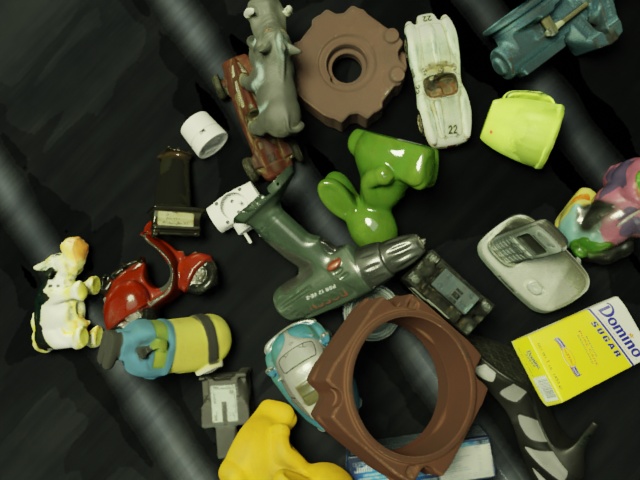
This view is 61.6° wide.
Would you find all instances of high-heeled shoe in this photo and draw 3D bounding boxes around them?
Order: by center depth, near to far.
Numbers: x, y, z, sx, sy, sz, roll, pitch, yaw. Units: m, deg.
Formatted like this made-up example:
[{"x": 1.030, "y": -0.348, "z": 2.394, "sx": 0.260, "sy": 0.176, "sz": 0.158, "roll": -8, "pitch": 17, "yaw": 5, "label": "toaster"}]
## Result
[{"x": 0.272, "y": 0.247, "z": 0.772, "sx": 0.249, "sy": 0.086, "sz": 0.145, "roll": 36, "pitch": 121, "yaw": 21, "label": "high-heeled shoe"}]

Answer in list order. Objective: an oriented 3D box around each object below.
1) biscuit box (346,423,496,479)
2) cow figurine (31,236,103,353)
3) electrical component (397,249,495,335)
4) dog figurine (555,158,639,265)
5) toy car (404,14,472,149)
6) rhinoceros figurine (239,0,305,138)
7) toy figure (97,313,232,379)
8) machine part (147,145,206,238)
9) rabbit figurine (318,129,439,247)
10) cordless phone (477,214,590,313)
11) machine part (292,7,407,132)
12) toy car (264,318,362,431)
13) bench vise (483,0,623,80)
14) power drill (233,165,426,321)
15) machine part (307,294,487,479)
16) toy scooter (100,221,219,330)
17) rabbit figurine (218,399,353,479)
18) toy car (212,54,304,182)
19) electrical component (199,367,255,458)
[{"x": 0.138, "y": 0.312, "z": 0.762, "sx": 0.203, "sy": 0.063, "sz": 0.059, "roll": -9, "pitch": 87, "yaw": 2, "label": "biscuit box"}, {"x": -0.383, "y": 0.081, "z": 0.797, "sx": 0.098, "sy": 0.068, "sz": 0.167, "roll": -6, "pitch": 86, "yaw": 7, "label": "cow figurine"}, {"x": 0.171, "y": 0.071, "z": 0.737, "sx": 0.115, "sy": 0.134, "sz": 0.058, "roll": 40, "pitch": 89, "yaw": 2, "label": "electrical component"}, {"x": 0.423, "y": -0.053, "z": 0.691, "sx": 0.191, "sy": 0.219, "sz": 0.108, "roll": -40, "pitch": 83, "yaw": -1, "label": "dog figurine"}, {"x": 0.173, "y": -0.235, "z": 0.790, "sx": 0.074, "sy": 0.056, "sz": 0.201, "roll": -10, "pitch": 88, "yaw": 2, "label": "toy car"}, {"x": -0.068, "y": -0.231, "z": 0.733, "sx": 0.073, "sy": 0.112, "sz": 0.190, "roll": -8, "pitch": 90, "yaw": -16, "label": "rhinoceros figurine"}, {"x": -0.205, "y": 0.144, "z": 0.739, "sx": 0.180, "sy": 0.082, "sz": 0.089, "roll": 12, "pitch": 111, "yaw": -39, "label": "toy figure"}, {"x": -0.213, "y": -0.070, "z": 0.793, "sx": 0.084, "sy": 0.039, "sz": 0.139, "roll": -2, "pitch": 73, "yaw": -15, "label": "machine part"}, {"x": 0.077, "y": -0.062, "z": 0.761, "sx": 0.159, "sy": 0.121, "sz": 0.170, "roll": 15, "pitch": 103, "yaw": 7, "label": "rabbit figurine"}, {"x": 0.302, "y": 0.026, "z": 0.709, "sx": 0.089, "sy": 0.184, "sz": 0.146, "roll": -43, "pitch": 86, "yaw": -4, "label": "cordless phone"}, {"x": 0.039, "y": -0.253, "z": 0.798, "sx": 0.179, "sy": 0.056, "sz": 0.179, "roll": 0, "pitch": 87, "yaw": 4, "label": "machine part"}, {"x": -0.012, "y": 0.195, "z": 0.756, "sx": 0.109, "sy": 0.103, "sz": 0.161, "roll": -31, "pitch": 84, "yaw": 2, "label": "toy car"}, {"x": 0.311, "y": -0.353, "z": 0.753, "sx": 0.224, "sy": 0.129, "sz": 0.240, "roll": -35, "pitch": 100, "yaw": 12, "label": "bench vise"}, {"x": -0.002, "y": -0.002, "z": 0.737, "sx": 0.232, "sy": 0.086, "sz": 0.207, "roll": -37, "pitch": 106, "yaw": 25, "label": "power drill"}, {"x": 0.102, "y": 0.187, "z": 0.696, "sx": 0.201, "sy": 0.087, "sz": 0.201, "roll": 41, "pitch": 66, "yaw": -5, "label": "machine part"}, {"x": -0.250, "y": 0.052, "z": 0.787, "sx": 0.184, "sy": 0.075, "sz": 0.135, "roll": -33, "pitch": 86, "yaw": -2, "label": "toy scooter"}, {"x": -0.036, "y": 0.308, "z": 0.712, "sx": 0.173, "sy": 0.162, "sz": 0.121, "roll": 23, "pitch": 94, "yaw": 10, "label": "rabbit figurine"}, {"x": -0.095, "y": -0.184, "z": 0.803, "sx": 0.089, "sy": 0.053, "sz": 0.202, "roll": -21, "pitch": 87, "yaw": 4, "label": "toy car"}, {"x": -0.133, "y": 0.250, "z": 0.784, "sx": 0.075, "sy": 0.048, "sz": 0.119, "roll": -9, "pitch": 87, "yaw": 2, "label": "electrical component"}]
